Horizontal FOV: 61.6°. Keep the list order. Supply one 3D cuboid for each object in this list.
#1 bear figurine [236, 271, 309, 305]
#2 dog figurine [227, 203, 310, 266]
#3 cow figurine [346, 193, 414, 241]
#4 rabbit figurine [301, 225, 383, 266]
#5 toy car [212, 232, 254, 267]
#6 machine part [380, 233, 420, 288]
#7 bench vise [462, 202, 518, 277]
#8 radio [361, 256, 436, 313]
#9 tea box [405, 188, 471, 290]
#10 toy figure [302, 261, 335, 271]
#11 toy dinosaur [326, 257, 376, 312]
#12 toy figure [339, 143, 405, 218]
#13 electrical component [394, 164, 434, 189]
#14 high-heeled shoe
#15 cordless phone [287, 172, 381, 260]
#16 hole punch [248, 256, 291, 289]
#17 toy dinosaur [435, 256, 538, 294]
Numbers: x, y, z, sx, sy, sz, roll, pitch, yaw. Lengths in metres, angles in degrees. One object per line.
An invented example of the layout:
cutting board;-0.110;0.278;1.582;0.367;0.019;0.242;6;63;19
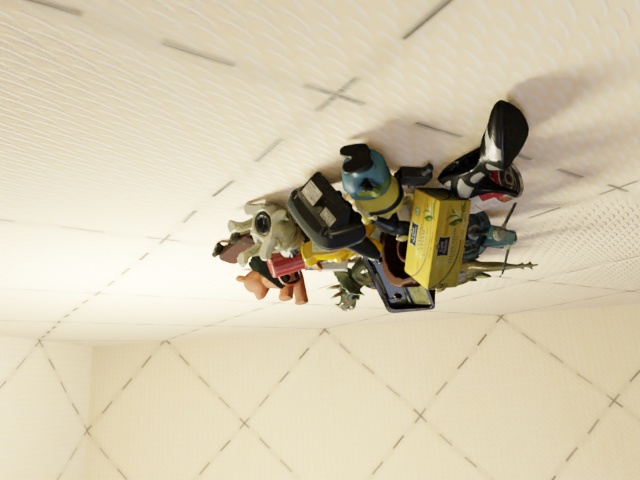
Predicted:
bear figurine;-0.145;0.138;1.579;0.196;0.132;0.120;-18;156;25
dog figurine;-0.070;-0.022;1.122;0.190;0.121;0.172;-7;174;-45
cow figurine;0.126;-0.048;1.036;0.167;0.098;0.068;4;168;-25
rabbit figurine;0.046;-0.008;1.129;0.162;0.122;0.173;-12;162;8
toy car;-0.189;0.015;1.271;0.089;0.053;0.202;24;154;-19
machine part;0.197;0.016;1.149;0.056;0.179;0.179;2;163;-29
bench vise;0.344;-0.009;1.135;0.224;0.128;0.241;19;177;-11
radio;0.196;0.080;1.333;0.131;0.073;0.229;-11;126;23
tea box;0.214;-0.005;0.990;0.068;0.169;0.098;-3;-162;-18
toy figure;0.009;0.041;1.346;0.154;0.057;0.064;-30;-175;33
toy dinosaur;0.159;0.081;1.473;0.192;0.131;0.405;4;156;-25
toy figure;0.086;-0.093;0.887;0.089;0.082;0.180;11;161;21
electrical component;0.162;-0.112;0.951;0.063;0.021;0.094;0;166;-14
high-heeled shoe;0.238;-0.142;0.837;0.145;0.086;0.248;22;159;31
cordless phone;0.040;-0.032;0.980;0.088;0.147;0.184;-47;144;12
hole punch;-0.113;0.050;1.376;0.116;0.092;0.142;34;158;-2
toy dinosaur;0.373;0.087;1.522;0.198;0.105;0.472;-6;-179;-33
